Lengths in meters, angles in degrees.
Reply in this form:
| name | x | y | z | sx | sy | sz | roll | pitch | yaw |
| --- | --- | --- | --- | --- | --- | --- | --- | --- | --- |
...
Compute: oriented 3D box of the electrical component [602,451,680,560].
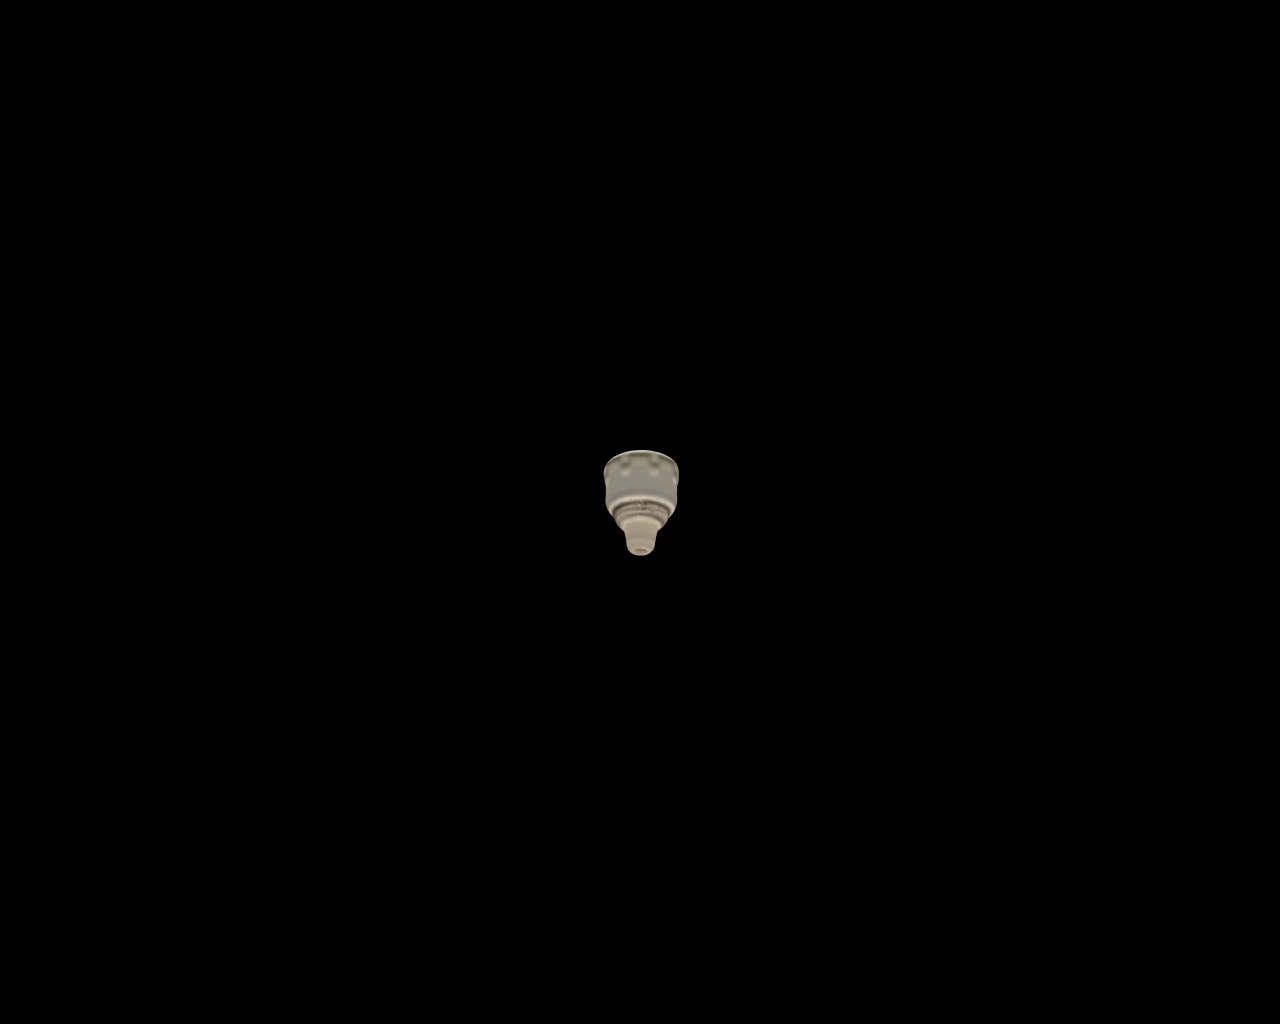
| name | x | y | z | sx | sy | sz | roll | pitch | yaw |
| --- | --- | --- | --- | --- | --- | --- | --- | --- | --- |
| electrical component | 0.001 | -0.003 | 0.650 | 0.048 | 0.062 | 0.048 | 0 | -27 | 0 |
